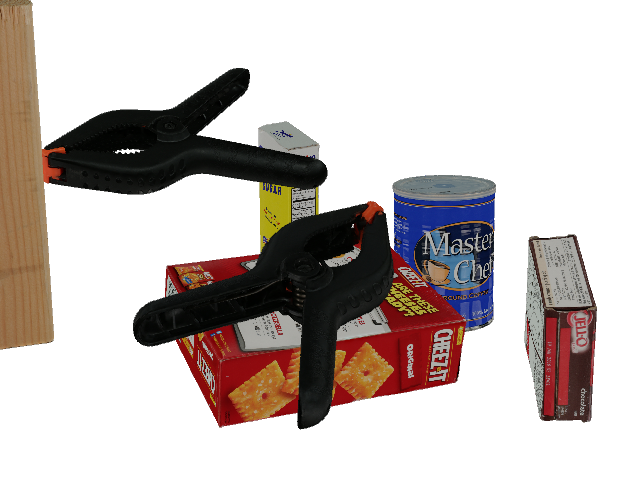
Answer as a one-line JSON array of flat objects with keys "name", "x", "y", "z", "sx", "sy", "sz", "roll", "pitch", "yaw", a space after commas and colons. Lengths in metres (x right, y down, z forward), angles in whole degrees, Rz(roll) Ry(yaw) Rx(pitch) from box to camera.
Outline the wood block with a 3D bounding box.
[{"name": "wood block", "x": -0.215, "y": -0.044, "z": 0.635, "sx": 0.090, "sy": 0.206, "sz": 0.090, "roll": -6, "pitch": 24, "yaw": -21}]

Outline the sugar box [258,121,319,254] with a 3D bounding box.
[{"name": "sugar box", "x": -0.038, "y": -0.041, "z": 1.245, "sx": 0.048, "sy": 0.176, "sz": 0.093, "roll": -13, "pitch": 27, "yaw": -22}]

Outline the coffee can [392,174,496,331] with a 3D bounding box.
[{"name": "coffee can", "x": 0.125, "y": 0.011, "z": 1.079, "sx": 0.103, "sy": 0.140, "sz": 0.103, "roll": -1, "pitch": 13, "yaw": 0}]

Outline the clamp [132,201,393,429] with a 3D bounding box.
[{"name": "clamp", "x": -0.005, "y": 0.035, "z": 0.596, "sx": 0.120, "sy": 0.039, "sz": 0.171, "roll": 35, "pitch": 51, "yaw": 26}]

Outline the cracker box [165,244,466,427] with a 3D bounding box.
[{"name": "cracker box", "x": -0.010, "y": 0.073, "z": 0.913, "sx": 0.213, "sy": 0.072, "sz": 0.164, "roll": -7, "pitch": 27, "yaw": -22}]

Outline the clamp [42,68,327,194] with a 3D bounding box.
[{"name": "clamp", "x": -0.109, "y": -0.071, "z": 0.832, "sx": 0.209, "sy": 0.036, "sz": 0.165, "roll": -18, "pitch": 44, "yaw": -28}]

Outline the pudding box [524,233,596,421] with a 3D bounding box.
[{"name": "pudding box", "x": 0.167, "y": 0.059, "z": 0.749, "sx": 0.039, "sy": 0.090, "sz": 0.113, "roll": -1, "pitch": 26, "yaw": 4}]
